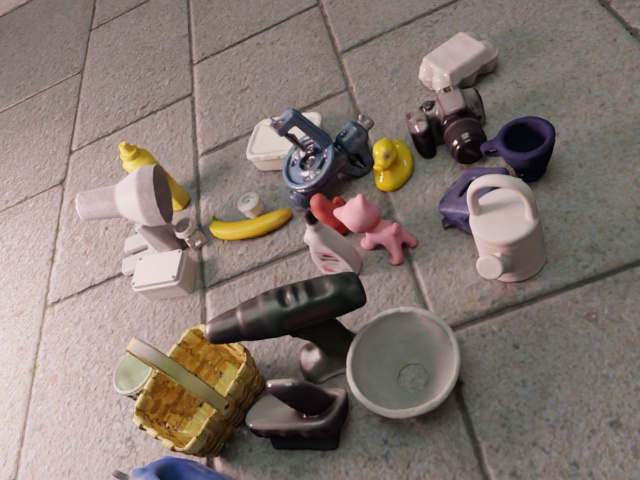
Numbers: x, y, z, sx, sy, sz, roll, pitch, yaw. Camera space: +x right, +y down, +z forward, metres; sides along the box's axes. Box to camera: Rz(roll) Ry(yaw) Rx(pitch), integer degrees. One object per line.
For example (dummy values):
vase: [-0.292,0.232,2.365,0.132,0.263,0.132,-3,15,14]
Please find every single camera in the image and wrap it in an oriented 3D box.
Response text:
camera: [0.238,-0.205,1.045,0.143,0.101,0.136,-21,50,12]

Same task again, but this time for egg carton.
egg carton: [0.278,-0.355,1.157,0.150,0.070,0.107,-36,48,-2]

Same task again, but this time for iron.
iron: [-0.169,0.377,0.793,0.257,0.142,0.119,9,61,31]

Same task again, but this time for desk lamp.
desk lamp: [-0.365,-0.041,1.148,0.203,0.214,0.118,-20,50,13]

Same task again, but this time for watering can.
watering can: [0.270,-0.021,0.832,0.100,0.195,0.173,-13,52,18]

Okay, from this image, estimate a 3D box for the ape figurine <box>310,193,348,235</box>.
ape figurine: [0.012,-0.052,1.051,0.077,0.092,0.076,-26,49,8]

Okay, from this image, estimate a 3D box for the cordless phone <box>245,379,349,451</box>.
cordless phone: [-0.050,0.229,0.813,0.147,0.186,0.094,-11,52,19]

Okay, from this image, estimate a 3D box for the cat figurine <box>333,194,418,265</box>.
cat figurine: [0.091,-0.029,0.978,0.127,0.118,0.067,25,70,37]

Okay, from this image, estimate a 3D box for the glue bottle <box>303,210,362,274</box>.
glue bottle: [0.009,0.003,0.957,0.078,0.174,0.037,-2,56,26]

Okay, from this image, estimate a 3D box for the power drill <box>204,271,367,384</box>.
power drill: [-0.027,0.136,0.854,0.229,0.209,0.075,-26,49,7]

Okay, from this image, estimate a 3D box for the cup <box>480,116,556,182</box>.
cup: [0.333,-0.140,0.955,0.117,0.095,0.091,-9,53,20]

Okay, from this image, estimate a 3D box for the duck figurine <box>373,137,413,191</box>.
duck figurine: [0.129,-0.156,1.073,0.077,0.086,0.105,8,61,31]

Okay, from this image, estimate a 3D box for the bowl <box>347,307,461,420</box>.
bowl: [0.127,0.186,0.831,0.167,0.075,0.167,-13,52,18]

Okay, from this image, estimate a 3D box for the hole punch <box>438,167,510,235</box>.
hole punch: [0.253,-0.071,0.946,0.100,0.091,0.109,28,72,38]

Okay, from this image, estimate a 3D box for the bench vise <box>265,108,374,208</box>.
bench vise: [-0.006,-0.186,1.072,0.121,0.220,0.207,30,73,39]
